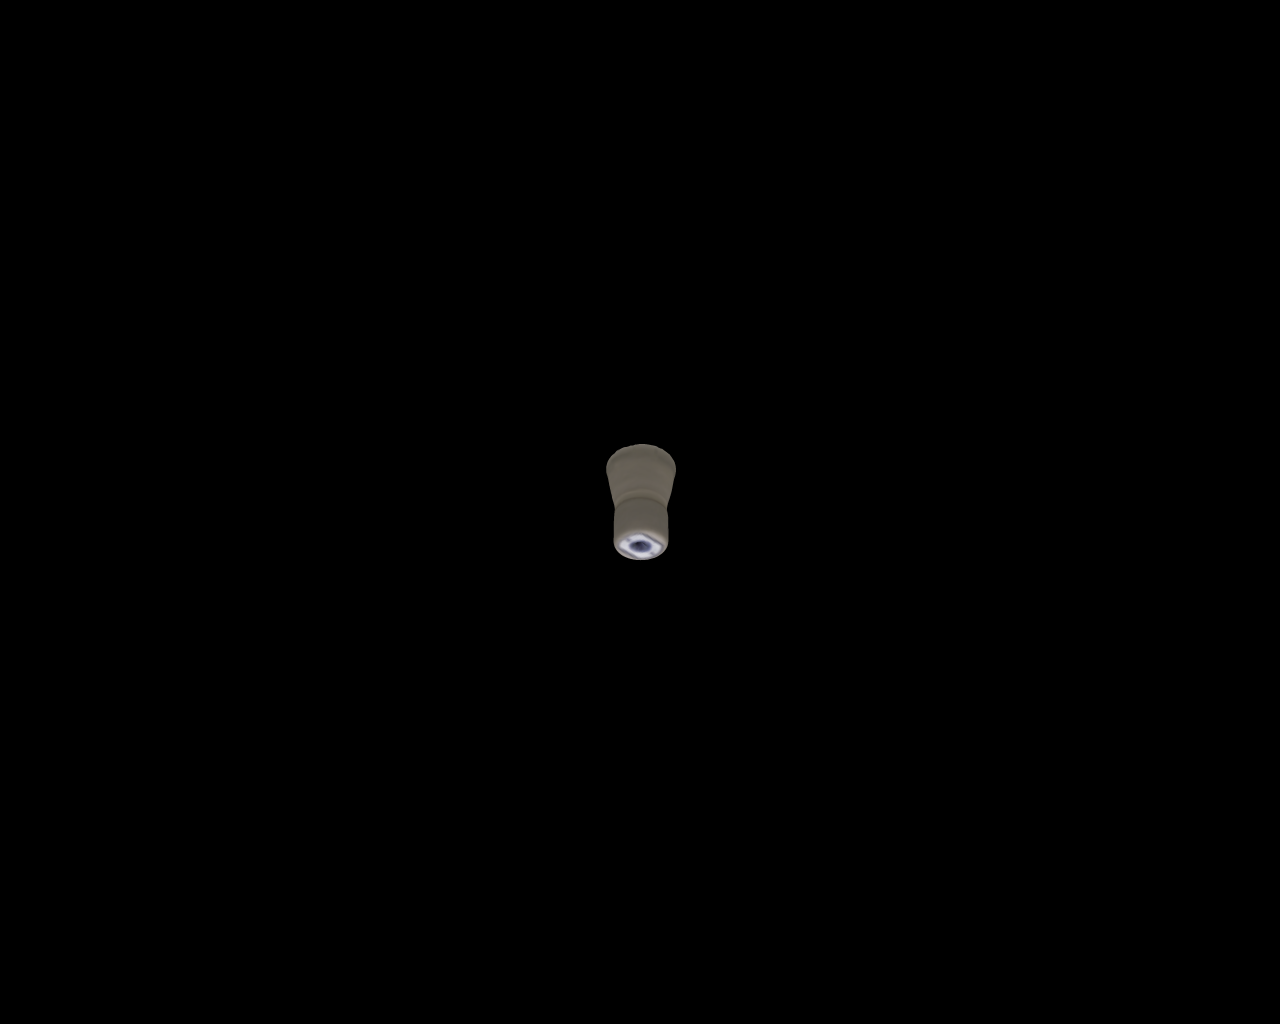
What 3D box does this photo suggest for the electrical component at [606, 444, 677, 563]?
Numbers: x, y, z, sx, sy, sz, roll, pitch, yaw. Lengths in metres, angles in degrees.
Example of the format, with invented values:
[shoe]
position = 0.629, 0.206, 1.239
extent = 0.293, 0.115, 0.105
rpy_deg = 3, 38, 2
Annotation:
[electrical component]
position = 0.001, -0.003, 0.650
extent = 0.044, 0.065, 0.044
rpy_deg = 0, -37, 0
